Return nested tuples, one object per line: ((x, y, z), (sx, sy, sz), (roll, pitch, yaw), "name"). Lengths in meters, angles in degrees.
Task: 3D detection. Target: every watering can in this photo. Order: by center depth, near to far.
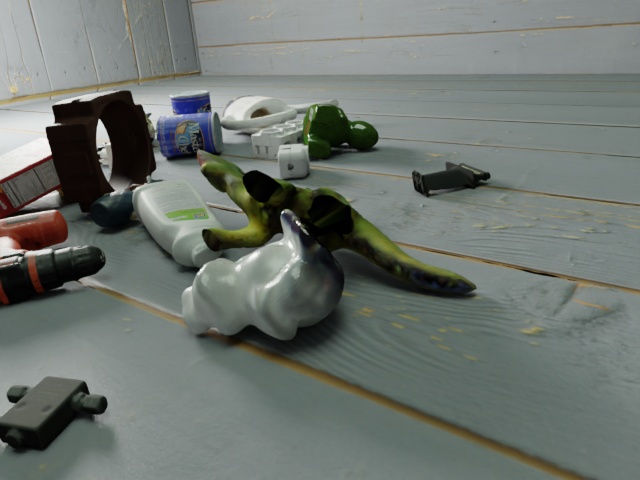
((-0.136, -0.365, 1.483), (0.351, 0.102, 0.226), (-20, 27, -30), "watering can")

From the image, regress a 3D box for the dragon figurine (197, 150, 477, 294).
((0.002, -0.035, 0.692), (0.411, 0.120, 0.246), (21, 19, 9), "dragon figurine")

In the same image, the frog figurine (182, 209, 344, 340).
((-0.058, 0.054, 0.526), (0.159, 0.121, 0.140), (-43, 37, 1), "frog figurine")
